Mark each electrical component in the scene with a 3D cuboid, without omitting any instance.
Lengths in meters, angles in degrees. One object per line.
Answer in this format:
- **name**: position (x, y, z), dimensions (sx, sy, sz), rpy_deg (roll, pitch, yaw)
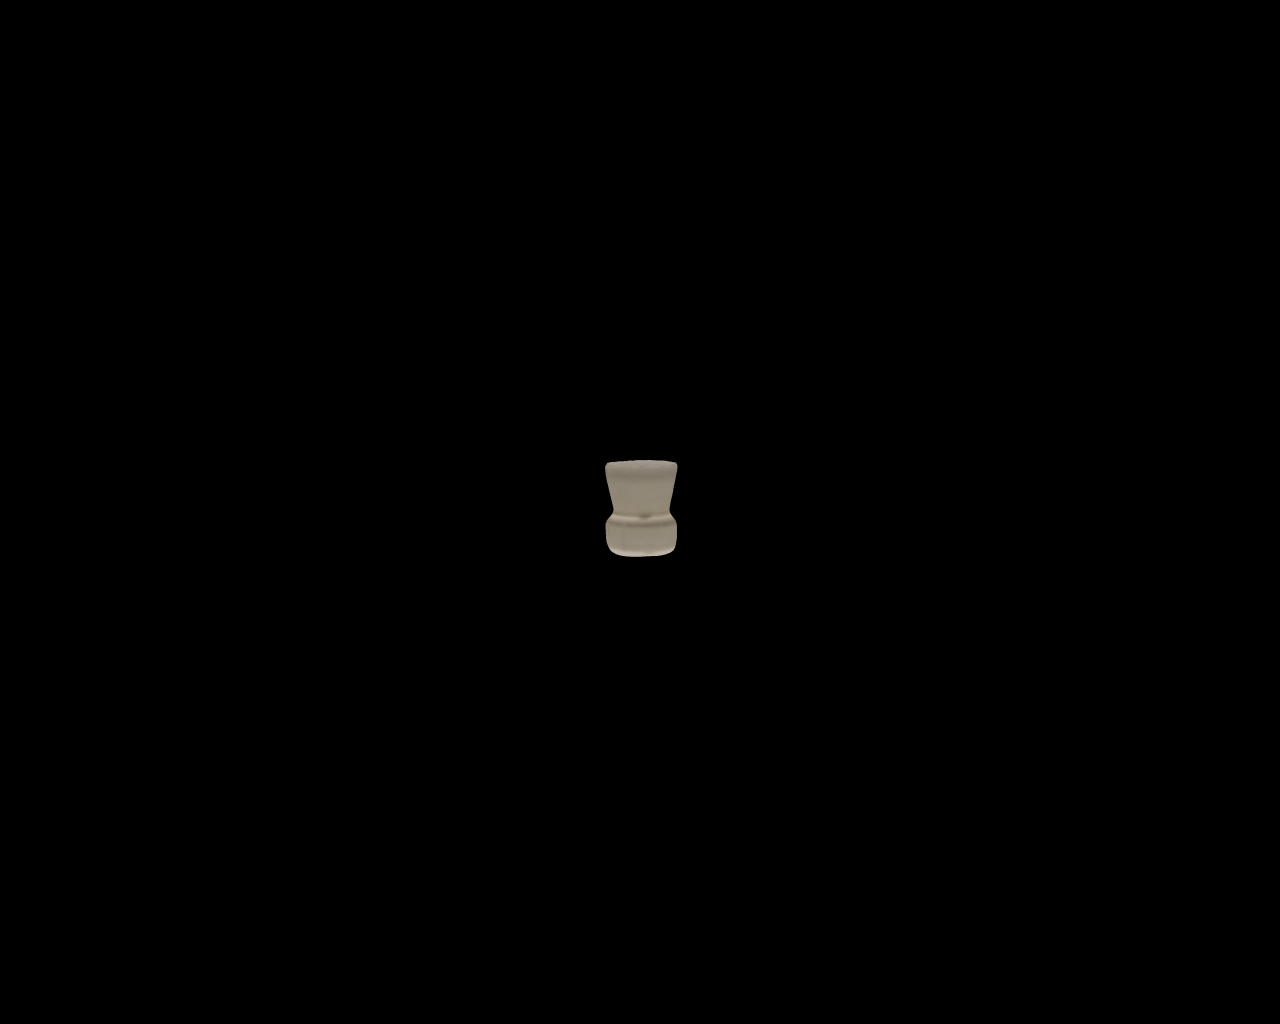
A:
- **electrical component**: position (0.001, -0.003, 0.650), dimensions (0.045, 0.055, 0.045), rpy_deg (0, 7, 0)
